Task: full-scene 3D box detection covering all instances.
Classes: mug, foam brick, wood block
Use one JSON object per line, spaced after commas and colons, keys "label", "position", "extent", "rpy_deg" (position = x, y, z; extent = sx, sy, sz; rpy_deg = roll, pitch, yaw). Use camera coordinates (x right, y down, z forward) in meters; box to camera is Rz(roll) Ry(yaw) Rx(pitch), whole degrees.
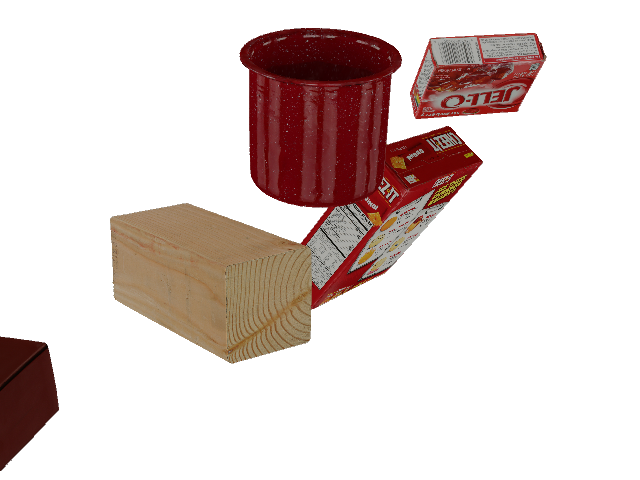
{"label": "mug", "position": [0.004, -0.077, 0.639], "extent": [0.093, 0.081, 0.117], "rpy_deg": [13, 32, 19]}
{"label": "foam brick", "position": [-0.210, 0.102, 0.670], "extent": [0.053, 0.051, 0.078], "rpy_deg": [6, 29, 21]}
{"label": "wood block", "position": [-0.105, 0.033, 0.987], "extent": [0.090, 0.090, 0.206], "rpy_deg": [-12, 20, -36]}

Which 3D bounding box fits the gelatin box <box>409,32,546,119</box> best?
{"label": "gelatin box", "position": [0.121, -0.127, 0.831], "extent": [0.089, 0.030, 0.073], "rpy_deg": [-5, -25, -11]}

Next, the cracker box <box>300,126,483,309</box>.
{"label": "cracker box", "position": [0.068, -0.029, 1.247], "extent": [0.163, 0.072, 0.214], "rpy_deg": [-22, -24, -50]}
